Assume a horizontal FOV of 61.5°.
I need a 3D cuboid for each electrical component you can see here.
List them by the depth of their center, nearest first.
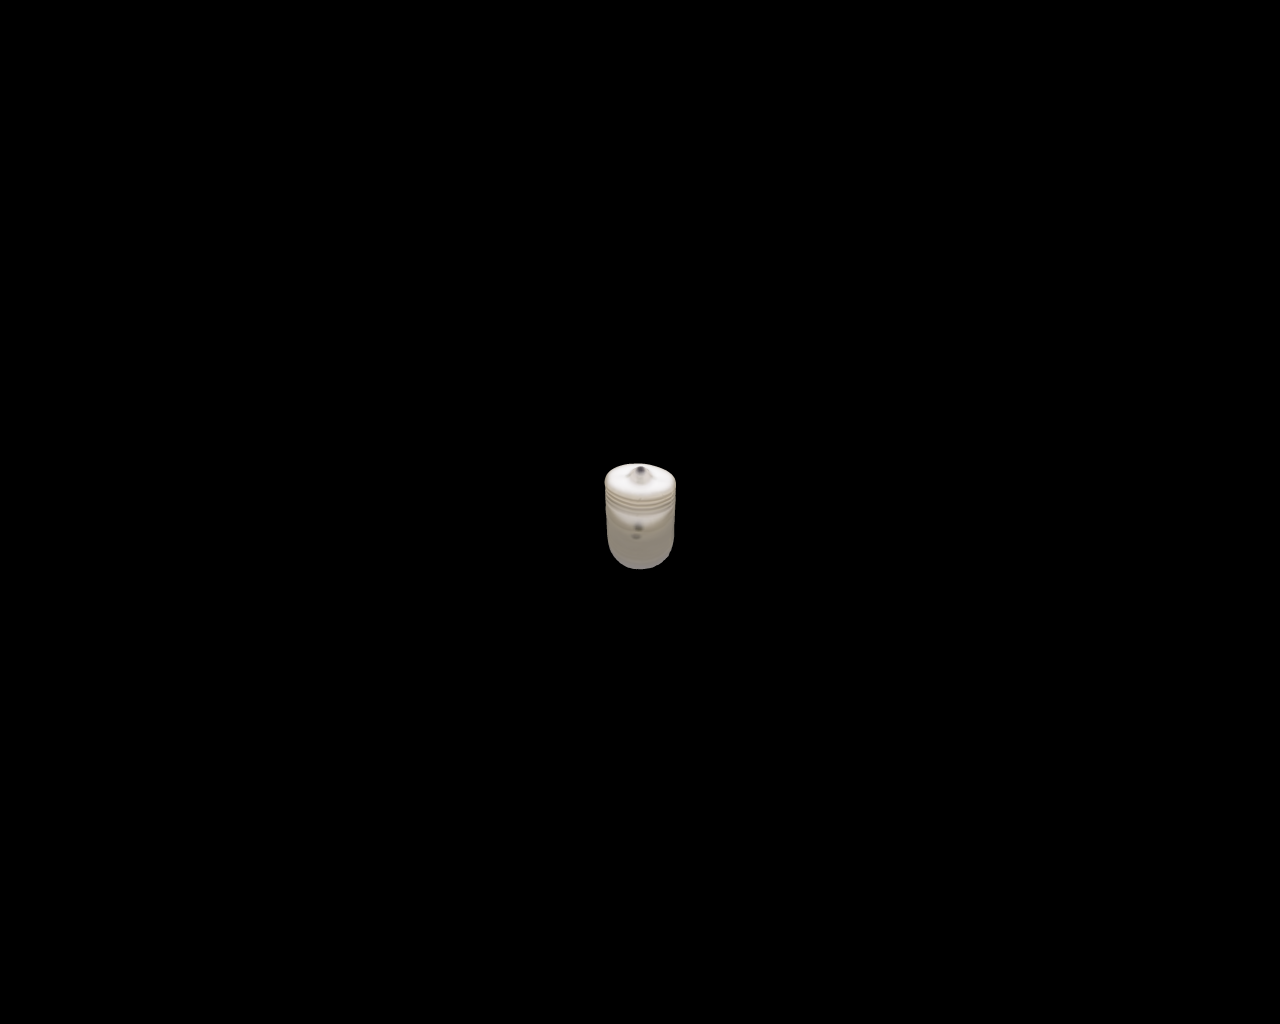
[{"bbox_3d":[0.001,-0.003,0.650,0.043,0.043,0.080,0,-36,0],"label":"electrical component"}]
